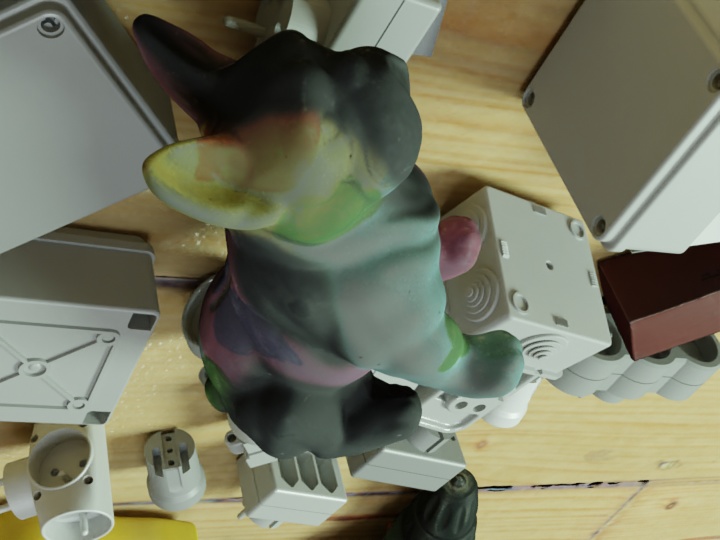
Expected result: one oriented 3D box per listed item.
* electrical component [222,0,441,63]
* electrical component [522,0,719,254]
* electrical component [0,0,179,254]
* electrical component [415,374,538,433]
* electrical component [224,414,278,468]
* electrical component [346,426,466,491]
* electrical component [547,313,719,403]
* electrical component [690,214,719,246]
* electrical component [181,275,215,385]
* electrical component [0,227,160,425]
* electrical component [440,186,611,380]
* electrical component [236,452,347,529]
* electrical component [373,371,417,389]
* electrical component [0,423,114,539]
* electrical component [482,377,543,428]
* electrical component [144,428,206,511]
[{"bbox_3d":[-0.021,-0.106,0.468,0.076,0.047,0.083,11,134,-30],"label":"electrical component"},{"bbox_3d":[0.141,-0.081,0.511,0.056,0.108,0.108,4,138,-29],"label":"electrical component"},{"bbox_3d":[-0.147,-0.071,0.456,0.109,0.056,0.108,-23,142,7],"label":"electrical component"},{"bbox_3d":[0.069,0.053,0.689,0.054,0.059,0.095,22,128,-40],"label":"electrical component"},{"bbox_3d":[-0.060,0.099,0.710,0.066,0.048,0.055,-15,150,-2],"label":"electrical component"},{"bbox_3d":[0.042,0.114,0.765,0.083,0.047,0.076,18,130,-37],"label":"electrical component"},{"bbox_3d":[0.181,0.069,0.758,0.138,0.052,0.073,6,137,-27],"label":"electrical component"},{"bbox_3d":[0.252,-0.079,0.594,0.186,0.060,0.105,-8,141,-12],"label":"electrical component"},{"bbox_3d":[-0.065,0.036,0.617,0.078,0.058,0.057,-41,137,-3],"label":"electrical component"},{"bbox_3d":[-0.174,0.030,0.571,0.109,0.056,0.108,7,137,-28],"label":"electrical component"},{"bbox_3d":[0.091,0.007,0.611,0.100,0.099,0.048,16,145,-35],"label":"electrical component"},{"bbox_3d":[-0.061,0.164,0.788,0.066,0.047,0.076,17,131,-36],"label":"electrical component"},{"bbox_3d":[0.001,0.051,0.666,0.059,0.053,0.095,7,136,-28],"label":"electrical component"},{"bbox_3d":[-0.196,0.132,0.672,0.079,0.077,0.044,-17,143,1],"label":"electrical component"},{"bbox_3d":[0.104,0.082,0.756,0.040,0.040,0.046,4,133,-25],"label":"electrical component"},{"bbox_3d":[-0.127,0.136,0.735,0.040,0.040,0.046,-9,135,-10],"label":"electrical component"}]
